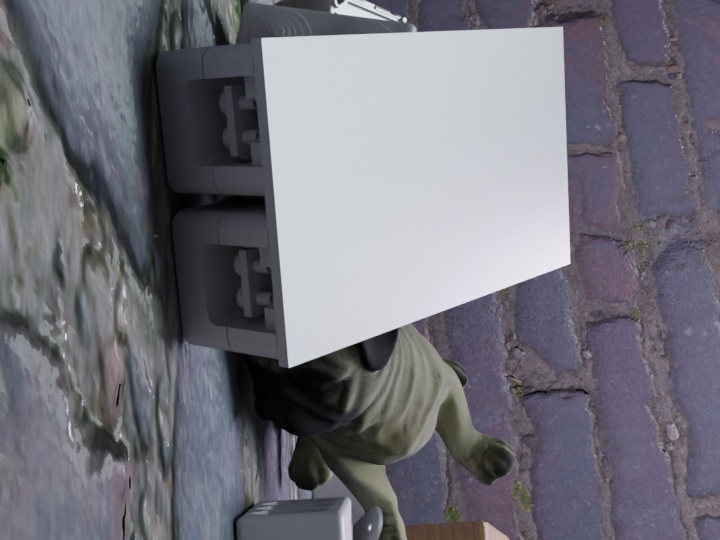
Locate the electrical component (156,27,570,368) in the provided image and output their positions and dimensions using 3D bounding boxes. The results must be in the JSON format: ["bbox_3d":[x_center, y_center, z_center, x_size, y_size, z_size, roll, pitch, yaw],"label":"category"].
[{"bbox_3d":[0.010,-0.039,0.428,0.186,0.060,0.105,-16,106,-48],"label":"electrical component"}]

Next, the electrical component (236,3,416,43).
[{"bbox_3d":[-0.016,-0.089,0.537,0.099,0.100,0.048,77,22,-76],"label":"electrical component"}]

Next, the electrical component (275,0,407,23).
[{"bbox_3d":[-0.019,-0.108,0.634,0.062,0.061,0.096,9,85,-45],"label":"electrical component"}]

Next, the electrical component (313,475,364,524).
[{"bbox_3d":[-0.013,0.207,0.860,0.099,0.064,0.099,8,90,-80],"label":"electrical component"}]

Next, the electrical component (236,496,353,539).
[{"bbox_3d":[-0.027,0.147,0.492,0.065,0.047,0.076,66,20,-84],"label":"electrical component"}]

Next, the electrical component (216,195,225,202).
[{"bbox_3d":[-0.040,-0.039,0.501,0.066,0.048,0.055,84,11,-48],"label":"electrical component"}]
